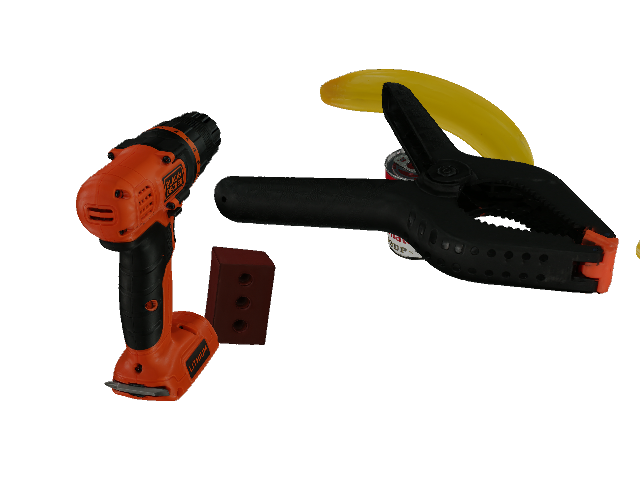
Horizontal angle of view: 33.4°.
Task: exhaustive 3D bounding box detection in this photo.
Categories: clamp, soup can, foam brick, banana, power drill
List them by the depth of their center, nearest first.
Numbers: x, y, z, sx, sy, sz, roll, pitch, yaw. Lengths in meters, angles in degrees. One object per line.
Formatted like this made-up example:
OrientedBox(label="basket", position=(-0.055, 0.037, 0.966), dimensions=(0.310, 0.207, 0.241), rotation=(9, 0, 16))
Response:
OrientedBox(label="clamp", position=(0.057, -0.020, 0.580), dimensions=(0.164, 0.036, 0.210), rotation=(-30, 44, -32))
OrientedBox(label="power drill", position=(-0.116, 0.009, 0.794), dimensions=(0.057, 0.188, 0.184), rotation=(4, 24, 18))
OrientedBox(label="banana", position=(0.098, -0.094, 0.856), dimensions=(0.198, 0.069, 0.037), rotation=(31, 1, -1))
OrientedBox(label="foam brick", position=(-0.075, 0.051, 0.983), dimensions=(0.053, 0.078, 0.051), rotation=(4, 14, -15))
OrientedBox(label="soup can", position=(0.103, -0.039, 1.124), dimensions=(0.068, 0.102, 0.068), rotation=(-3, 35, 2))

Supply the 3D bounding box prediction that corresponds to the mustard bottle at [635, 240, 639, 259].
OrientedBox(label="mustard bottle", position=(0.263, 0.043, 0.642), dimensions=(0.096, 0.058, 0.192), rotation=(-20, 32, -21))
